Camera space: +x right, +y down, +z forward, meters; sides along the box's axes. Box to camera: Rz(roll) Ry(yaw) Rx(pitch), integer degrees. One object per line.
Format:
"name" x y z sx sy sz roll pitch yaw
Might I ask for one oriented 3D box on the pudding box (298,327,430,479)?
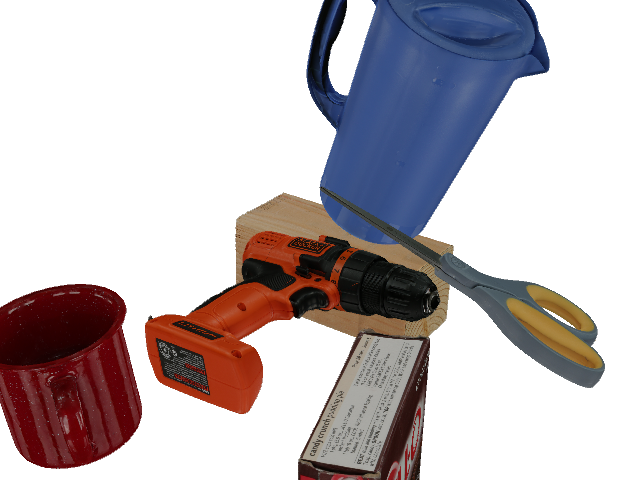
"pudding box" 0.020 0.105 0.478 0.039 0.090 0.113 8 27 11

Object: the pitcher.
"pitcher" 0.071 -0.115 0.922 0.144 0.149 0.243 -11 -36 -30

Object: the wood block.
"wood block" 0.021 0.030 1.091 0.206 0.091 0.090 19 31 29

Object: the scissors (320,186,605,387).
"scissors" 0.097 0.020 0.670 0.202 0.016 0.096 39 25 20

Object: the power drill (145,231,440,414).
"power drill" -0.026 0.058 0.821 0.185 0.057 0.187 12 31 37

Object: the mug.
"mug" -0.153 0.090 0.647 0.093 0.081 0.117 -17 29 -15
